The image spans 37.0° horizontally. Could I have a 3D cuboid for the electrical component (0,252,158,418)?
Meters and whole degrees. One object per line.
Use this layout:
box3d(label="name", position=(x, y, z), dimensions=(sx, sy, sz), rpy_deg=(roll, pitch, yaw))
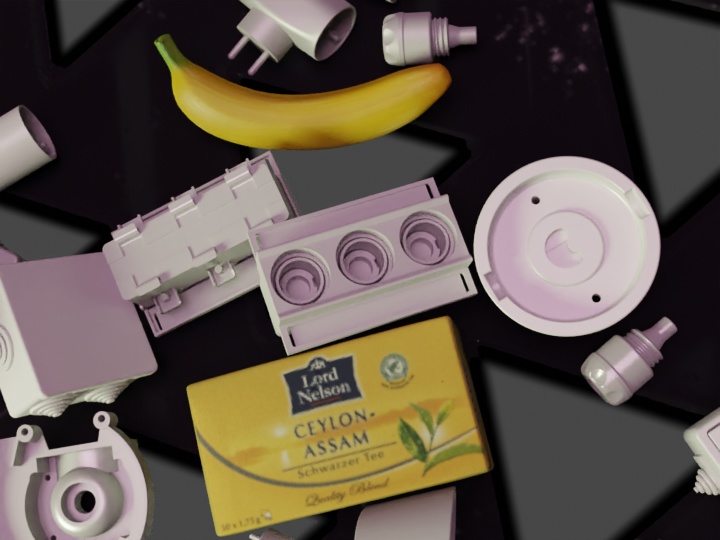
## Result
box3d(label="electrical component", position=(-0.191, 0.041, 0.691), dimensions=(0.048, 0.100, 0.099), rpy_deg=(-34, 75, 39))

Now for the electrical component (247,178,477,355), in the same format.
box3d(label="electrical component", position=(0.000, 0.000, 0.667), dimensions=(0.121, 0.063, 0.078), rpy_deg=(-17, 77, -11))

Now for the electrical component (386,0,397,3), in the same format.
box3d(label="electrical component", position=(0.004, -0.212, 0.726), dimensions=(0.081, 0.043, 0.043), rpy_deg=(27, 86, 13))

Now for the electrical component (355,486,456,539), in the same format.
box3d(label="electrical component", position=(0.034, 0.179, 0.627), dimensions=(0.064, 0.099, 0.099), rpy_deg=(-10, 79, 15))

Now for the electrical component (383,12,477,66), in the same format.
box3d(label="electrical component", position=(0.047, -0.154, 0.713), dimensions=(0.061, 0.035, 0.035), rpy_deg=(-2, 80, 7))

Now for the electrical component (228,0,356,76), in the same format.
box3d(label="electrical component", position=(-0.057, -0.168, 0.729), dimensions=(0.077, 0.043, 0.079), rpy_deg=(40, 89, 14))

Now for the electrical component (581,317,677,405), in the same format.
box3d(label="electrical component", position=(0.167, 0.052, 0.657), dimensions=(0.061, 0.035, 0.035), rpy_deg=(-41, 76, -1))

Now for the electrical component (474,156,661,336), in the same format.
box3d(label="electrical component", position=(0.126, -0.010, 0.661), dimensions=(0.108, 0.060, 0.108), rpy_deg=(-2, 80, 10))

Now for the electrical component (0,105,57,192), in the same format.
box3d(label="electrical component", position=(-0.258, -0.075, 0.749), dimensions=(0.081, 0.043, 0.043), rpy_deg=(-30, 77, 4))

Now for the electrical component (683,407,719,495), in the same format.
box3d(label="electrical component", position=(0.236, 0.101, 0.623), dimensions=(0.096, 0.061, 0.061), rpy_deg=(-35, 77, 3))

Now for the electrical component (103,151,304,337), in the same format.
box3d(label="electrical component", position=(-0.099, -0.019, 0.701), dimensions=(0.121, 0.063, 0.078), rpy_deg=(-27, 77, 5))

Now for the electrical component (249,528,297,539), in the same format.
box3d(label="electrical component", position=(-0.036, 0.191, 0.666), dimensions=(0.078, 0.040, 0.040), rpy_deg=(22, 85, 13))

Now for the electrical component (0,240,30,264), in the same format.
box3d(label="electrical component", position=(-0.276, 0.017, 0.734), dimensions=(0.100, 0.048, 0.099), rpy_deg=(24, 85, 13))
